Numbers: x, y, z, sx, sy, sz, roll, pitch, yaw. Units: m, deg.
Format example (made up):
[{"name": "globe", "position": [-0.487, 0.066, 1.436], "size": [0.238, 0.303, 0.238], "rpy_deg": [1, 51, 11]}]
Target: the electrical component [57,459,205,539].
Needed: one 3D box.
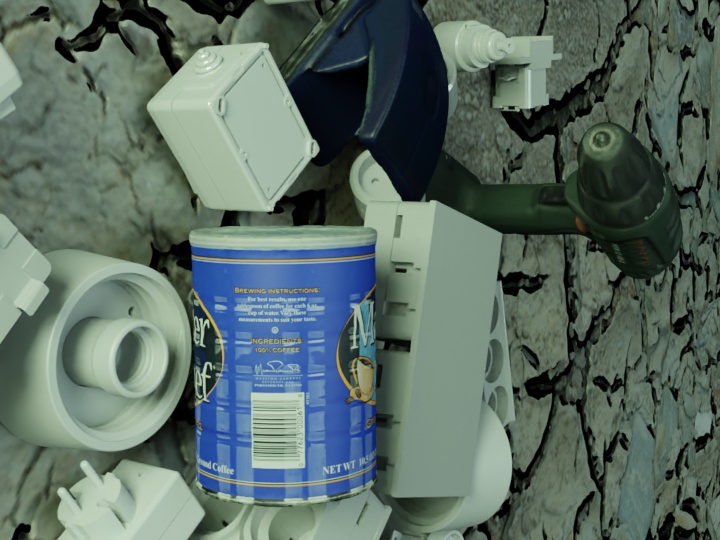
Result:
[{"name": "electrical component", "position": [-0.139, 0.136, 0.586], "size": [0.083, 0.047, 0.075], "rpy_deg": [-54, 133, -36]}]

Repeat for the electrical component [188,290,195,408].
[{"name": "electrical component", "position": [-0.083, 0.052, 0.658], "size": [0.079, 0.043, 0.077], "rpy_deg": [-46, 128, -41]}]

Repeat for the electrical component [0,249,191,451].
[{"name": "electrical component", "position": [-0.136, 0.044, 0.569], "size": [0.108, 0.060, 0.108], "rpy_deg": [-8, 100, -54]}]

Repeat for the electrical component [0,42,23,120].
[{"name": "electrical component", "position": [-0.197, -0.081, 0.470], "size": [0.096, 0.062, 0.061], "rpy_deg": [-55, 134, -36]}]

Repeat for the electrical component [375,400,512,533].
[{"name": "electrical component", "position": [0.052, 0.144, 0.805], "size": [0.060, 0.108, 0.108], "rpy_deg": [-2, 95, -48]}]

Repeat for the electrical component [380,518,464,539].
[{"name": "electrical component", "position": [0.049, 0.220, 0.847], "size": [0.066, 0.055, 0.048], "rpy_deg": [40, 62, -49]}]

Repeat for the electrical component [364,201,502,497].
[{"name": "electrical component", "position": [0.037, 0.055, 0.728], "size": [0.105, 0.060, 0.186], "rpy_deg": [19, 77, -58]}]

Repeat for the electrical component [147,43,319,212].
[{"name": "electrical component", "position": [-0.079, -0.089, 0.634], "size": [0.061, 0.061, 0.096], "rpy_deg": [-56, 135, -34]}]

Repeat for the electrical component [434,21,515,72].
[{"name": "electrical component", "position": [0.089, -0.177, 0.851], "size": [0.040, 0.078, 0.040], "rpy_deg": [-9, 104, -39]}]

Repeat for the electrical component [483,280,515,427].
[{"name": "electrical component", "position": [0.083, 0.071, 0.874], "size": [0.079, 0.063, 0.121], "rpy_deg": [-28, 116, -50]}]

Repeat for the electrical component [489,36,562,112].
[{"name": "electrical component", "position": [0.142, -0.173, 0.950], "size": [0.081, 0.042, 0.063], "rpy_deg": [-19, 110, -51]}]

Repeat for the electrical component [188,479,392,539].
[{"name": "electrical component", "position": [-0.073, 0.198, 0.634], "size": [0.060, 0.105, 0.186], "rpy_deg": [56, 50, -41]}]

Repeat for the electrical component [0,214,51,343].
[{"name": "electrical component", "position": [-0.198, 0.030, 0.479], "size": [0.078, 0.063, 0.121], "rpy_deg": [56, 50, -41]}]

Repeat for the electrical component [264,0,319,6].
[{"name": "electrical component", "position": [-0.030, -0.213, 0.694], "size": [0.089, 0.056, 0.050], "rpy_deg": [-51, 132, -38]}]

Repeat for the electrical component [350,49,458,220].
[{"name": "electrical component", "position": [0.035, -0.092, 0.803], "size": [0.073, 0.052, 0.138], "rpy_deg": [73, 33, -67]}]
